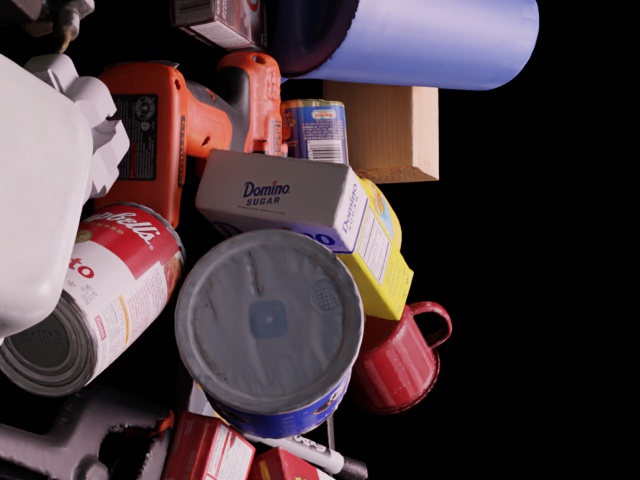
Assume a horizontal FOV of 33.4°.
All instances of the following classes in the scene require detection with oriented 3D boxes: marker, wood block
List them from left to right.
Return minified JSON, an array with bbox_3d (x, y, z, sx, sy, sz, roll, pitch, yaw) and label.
[{"bbox_3d":[-0.011,0.161,0.812,0.121,0.020,0.020,29,56,-29],"label":"marker"},{"bbox_3d":[0.057,-0.161,1.003,0.090,0.091,0.206,14,74,-68],"label":"wood block"}]

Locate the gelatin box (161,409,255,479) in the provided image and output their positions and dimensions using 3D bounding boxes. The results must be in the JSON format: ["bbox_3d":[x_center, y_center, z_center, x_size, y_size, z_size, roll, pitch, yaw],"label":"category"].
[{"bbox_3d":[-0.074,0.155,0.678,0.089,0.030,0.073,63,40,-64],"label":"gelatin box"}]

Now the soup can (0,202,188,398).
[{"bbox_3d":[-0.122,0.029,0.561,0.102,0.069,0.068,-49,133,-59],"label":"soup can"}]

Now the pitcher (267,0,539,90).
[{"bbox_3d":[0.070,-0.192,0.846,0.242,0.149,0.145,-1,85,-44],"label":"pitcher"}]

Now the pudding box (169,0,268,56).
[{"bbox_3d":[-0.070,-0.194,0.752,0.090,0.039,0.113,15,74,-67],"label":"pudding box"}]

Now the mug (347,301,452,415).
[{"bbox_3d":[0.064,0.093,0.969,0.093,0.117,0.081,-108,171,-49],"label":"mug"}]

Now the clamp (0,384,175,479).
[{"bbox_3d":[-0.131,0.144,0.561,0.209,0.036,0.164,-18,97,-70],"label":"clamp"}]

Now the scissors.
[{"bbox_3d":[-0.087,0.137,0.708,0.096,0.016,0.201,62,33,-48],"label":"scissors"}]

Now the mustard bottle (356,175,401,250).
[{"bbox_3d":[0.031,-0.011,0.964,0.191,0.058,0.096,24,58,-66],"label":"mustard bottle"}]

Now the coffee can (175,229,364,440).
[{"bbox_3d":[-0.029,0.062,0.642,0.140,0.103,0.103,93,1,-74],"label":"coffee can"}]

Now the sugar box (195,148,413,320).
[{"bbox_3d":[-0.005,0.001,0.689,0.176,0.093,0.048,48,54,-63],"label":"sugar box"}]

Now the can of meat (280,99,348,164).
[{"bbox_3d":[-0.011,-0.058,0.822,0.102,0.057,0.084,163,-77,-76],"label":"can of meat"}]

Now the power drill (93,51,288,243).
[{"bbox_3d":[-0.077,-0.039,0.700,0.187,0.057,0.184,-6,96,-70],"label":"power drill"}]

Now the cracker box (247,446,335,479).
[{"bbox_3d":[0.002,0.260,0.785,0.213,0.072,0.164,47,21,-58],"label":"cracker box"}]

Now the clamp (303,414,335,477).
[{"bbox_3d":[-0.014,0.097,0.871,0.120,0.039,0.171,57,30,-43],"label":"clamp"}]
